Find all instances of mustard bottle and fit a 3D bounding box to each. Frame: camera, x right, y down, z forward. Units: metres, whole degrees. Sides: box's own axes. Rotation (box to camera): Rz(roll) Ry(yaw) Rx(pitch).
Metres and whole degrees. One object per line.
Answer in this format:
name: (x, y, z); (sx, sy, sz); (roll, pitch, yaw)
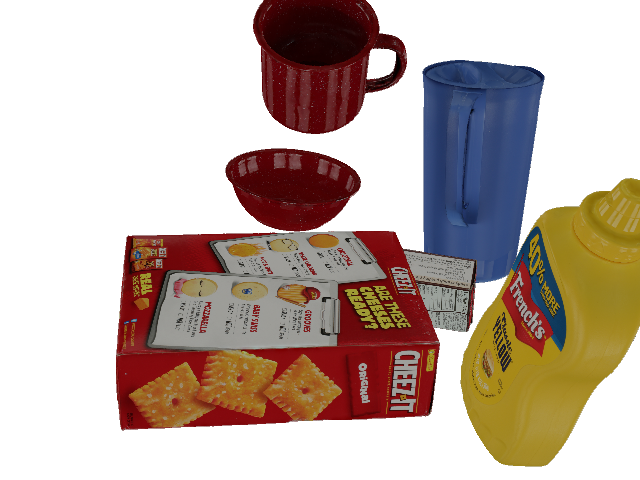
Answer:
mustard bottle: (0.135, 0.039, 0.594); (0.058, 0.096, 0.192); (6, -43, -12)

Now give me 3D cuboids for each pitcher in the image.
pitcher: (0.174, -0.076, 1.211); (0.149, 0.243, 0.145); (-9, 24, -23)

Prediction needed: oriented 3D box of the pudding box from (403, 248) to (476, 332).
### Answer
pudding box: (0.093, 0.046, 1.032); (0.113, 0.039, 0.090); (7, -31, 9)

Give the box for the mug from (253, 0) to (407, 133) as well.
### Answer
mug: (0.008, -0.137, 0.818); (0.117, 0.093, 0.081); (-1, -34, -3)

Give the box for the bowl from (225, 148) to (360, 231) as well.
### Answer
bowl: (-0.035, -0.055, 1.271); (0.162, 0.055, 0.162); (6, 26, -3)

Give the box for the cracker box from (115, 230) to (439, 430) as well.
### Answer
cracker box: (-0.037, 0.061, 0.776); (0.213, 0.072, 0.164); (-1, 29, -7)
